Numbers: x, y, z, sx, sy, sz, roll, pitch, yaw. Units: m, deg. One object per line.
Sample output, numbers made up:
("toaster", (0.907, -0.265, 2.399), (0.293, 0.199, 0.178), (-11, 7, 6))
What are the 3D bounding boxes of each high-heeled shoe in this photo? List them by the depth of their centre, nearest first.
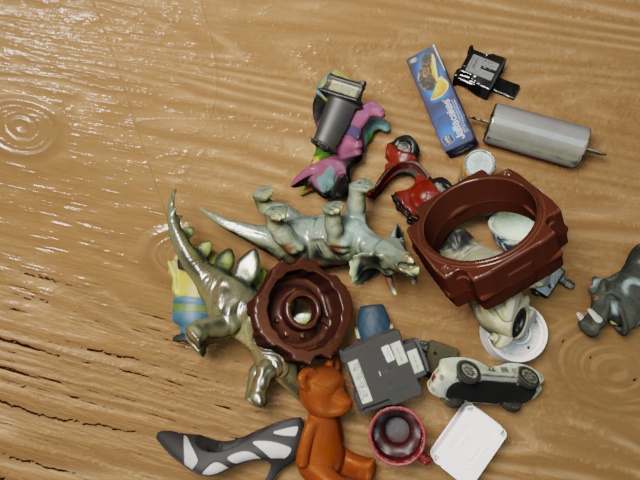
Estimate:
("high-heeled shoe", (-0.154, 0.339, 0.941), (0.249, 0.086, 0.145), (22, 80, 7))

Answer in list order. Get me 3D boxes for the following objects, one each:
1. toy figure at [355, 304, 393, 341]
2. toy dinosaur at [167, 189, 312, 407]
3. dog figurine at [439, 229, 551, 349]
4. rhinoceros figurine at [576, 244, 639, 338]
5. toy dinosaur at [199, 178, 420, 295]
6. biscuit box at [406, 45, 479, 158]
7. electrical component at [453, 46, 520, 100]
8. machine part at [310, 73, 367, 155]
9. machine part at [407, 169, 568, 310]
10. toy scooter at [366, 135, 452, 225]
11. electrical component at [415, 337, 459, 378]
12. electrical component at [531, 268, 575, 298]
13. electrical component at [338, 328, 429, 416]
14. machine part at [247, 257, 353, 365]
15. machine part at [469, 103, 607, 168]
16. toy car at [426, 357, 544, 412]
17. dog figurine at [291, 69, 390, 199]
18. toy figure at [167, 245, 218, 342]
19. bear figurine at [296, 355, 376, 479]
("toy figure", (0.101, 0.190, 0.943), (0.064, 0.057, 0.154), (-12, 80, 35))
("toy dinosaur", (-0.140, 0.125, 0.936), (0.471, 0.105, 0.198), (49, 64, -7))
("dog figurine", (0.260, 0.076, 0.900), (0.191, 0.121, 0.172), (15, 60, 41))
("rhinoceros figurine", (0.514, 0.090, 0.898), (0.112, 0.073, 0.190), (40, 86, 12))
("toy dinosaur", (-0.009, 0.000, 0.961), (0.405, 0.191, 0.131), (2, 35, 25))
("biscuit box", (0.229, -0.257, 1.005), (0.059, 0.062, 0.202), (-24, 76, 20))
("electrical component", (0.319, -0.306, 1.015), (0.119, 0.047, 0.075), (31, 85, 14))
("machine part", (0.026, -0.220, 0.937), (0.084, 0.039, 0.138), (18, 85, 7))
("machine part", (0.253, -0.008, 0.829), (0.201, 0.087, 0.202), (-31, 38, 3))
("toy scooter", (0.156, -0.092, 0.982), (0.135, 0.075, 0.184), (-35, 74, 0))
("electrical component", (0.201, 0.220, 0.934), (0.102, 0.045, 0.078), (14, 53, 8))
("electrical component", (0.395, 0.070, 0.944), (0.094, 0.021, 0.063), (32, 85, 12))
("electrical component", (0.109, 0.211, 0.886), (0.134, 0.058, 0.115), (-18, 87, -5))
("machine part", (-0.033, 0.119, 0.897), (0.179, 0.056, 0.179), (8, 70, -23))
("machine part", (0.388, -0.188, 0.968), (0.243, 0.079, 0.079), (18, 82, 12))
("toy car", (0.272, 0.234, 0.875), (0.202, 0.056, 0.073), (9, 123, -19))
("dog figurine", (0.015, -0.183, 1.005), (0.219, 0.108, 0.192), (-46, 78, 0))
("toy figure", (-0.228, 0.100, 0.995), (0.089, 0.082, 0.180), (-3, 77, 12))
("bear figurine", (0.024, 0.302, 0.884), (0.132, 0.120, 0.195), (13, 99, 34))
